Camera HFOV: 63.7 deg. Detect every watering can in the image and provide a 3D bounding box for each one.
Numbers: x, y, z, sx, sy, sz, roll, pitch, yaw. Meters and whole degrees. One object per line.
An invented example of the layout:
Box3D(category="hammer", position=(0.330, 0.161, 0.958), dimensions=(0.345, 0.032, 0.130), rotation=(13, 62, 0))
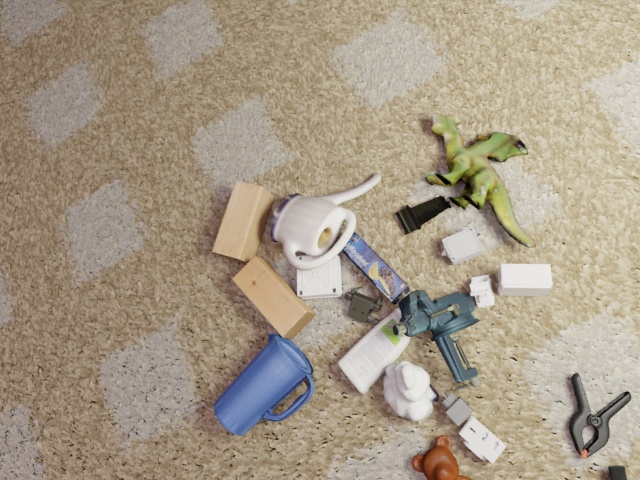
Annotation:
Box3D(category="watering can", position=(0.004, -0.069, 1.365), dimensions=(0.225, 0.101, 0.354), rotation=(19, 59, 29))

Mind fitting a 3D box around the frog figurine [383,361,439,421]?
Box3D(category="frog figurine", position=(0.198, 0.340, 1.160), dimensions=(0.122, 0.158, 0.139), rotation=(-28, 70, 8))

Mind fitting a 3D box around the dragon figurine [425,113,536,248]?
Box3D(category="dragon figurine", position=(0.424, -0.180, 1.291), dimensions=(0.414, 0.120, 0.244), rotation=(41, 80, 20))
